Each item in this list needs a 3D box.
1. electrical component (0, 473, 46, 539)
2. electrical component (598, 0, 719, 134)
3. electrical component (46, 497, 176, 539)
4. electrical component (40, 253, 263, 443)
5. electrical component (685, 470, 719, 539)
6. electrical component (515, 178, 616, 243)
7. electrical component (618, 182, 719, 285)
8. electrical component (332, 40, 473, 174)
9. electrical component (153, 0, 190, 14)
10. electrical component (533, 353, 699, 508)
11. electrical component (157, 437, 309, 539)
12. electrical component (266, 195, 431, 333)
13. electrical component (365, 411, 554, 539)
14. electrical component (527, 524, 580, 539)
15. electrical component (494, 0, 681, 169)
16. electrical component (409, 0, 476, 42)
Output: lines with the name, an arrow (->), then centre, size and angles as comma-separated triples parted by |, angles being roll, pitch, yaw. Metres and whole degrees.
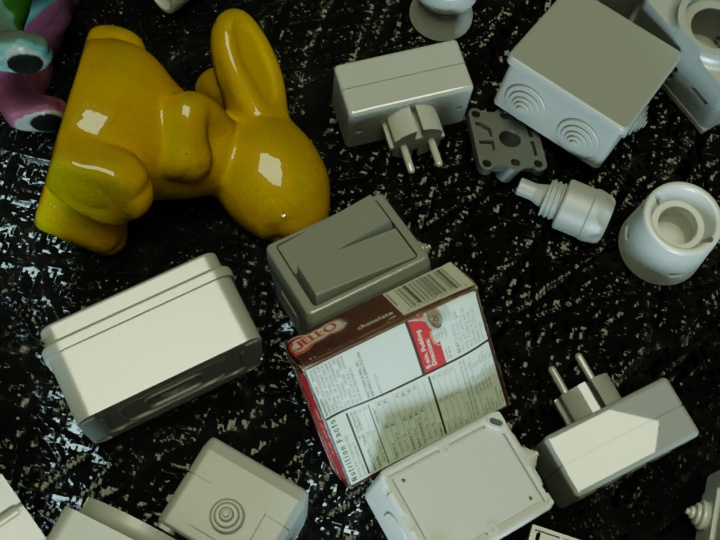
electrical component -> -0.208, 0.150, 0.592 | 0.055, 0.048, 0.066 | -34, 74, -22
electrical component -> 0.227, -0.203, 0.742 | 0.105, 0.060, 0.186 | -31, 74, -14
electrical component -> -0.089, 0.168, 0.516 | 0.105, 0.186, 0.060 | 25, 70, 6
electrical component -> -0.118, 0.045, 0.620 | 0.113, 0.078, 0.057 | -25, 75, -12
electrical component -> 0.235, 0.148, 0.609 | 0.096, 0.061, 0.061 | 16, 69, 3
electrical component -> 0.130, -0.042, 0.690 | 0.061, 0.035, 0.035 | 23, 70, 8
electrical component -> 0.197, -0.024, 0.680 | 0.055, 0.047, 0.055 | 1, 69, -3
electrical component -> 0.032, -0.098, 0.699 | 0.083, 0.047, 0.075 | -14, 72, -9
electrical component -> -0.113, -0.209, 0.737 | 0.065, 0.044, 0.044 | -34, 75, -20
electrical component -> 0.139, 0.086, 0.635 | 0.083, 0.047, 0.075 | -24, 72, -12
electrical component -> -0.065, 0.130, 0.580 | 0.062, 0.096, 0.061 | 29, 70, 7
electrical component -> 0.000, 0.000, 0.643 | 0.096, 0.061, 0.061 | -26, 53, -12
electrical component -> 0.059, 0.128, 0.611 | 0.096, 0.061, 0.061 | -24, 73, -20
electrical component -> 0.145, 0.194, 0.586 | 0.121, 0.063, 0.078 | 18, 69, 4
electrical component -> 0.147, -0.125, 0.706 | 0.100, 0.048, 0.099 | 35, 58, 10
electrical component -> 0.058, -0.188, 0.730 | 0.045, 0.055, 0.045 | 1, 69, -3
